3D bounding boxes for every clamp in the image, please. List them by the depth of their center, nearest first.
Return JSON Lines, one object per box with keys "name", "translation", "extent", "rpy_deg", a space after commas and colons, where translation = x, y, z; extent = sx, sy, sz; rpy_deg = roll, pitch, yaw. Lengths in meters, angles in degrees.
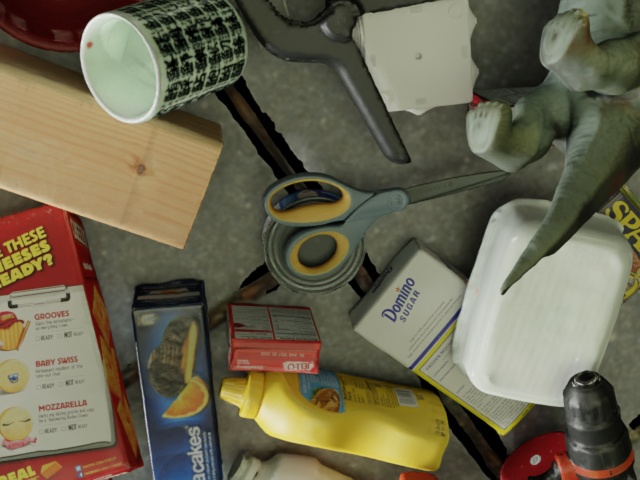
{"name": "clamp", "translation": [0.025, -0.173, 0.792], "extent": [0.209, 0.036, 0.165], "rpy_deg": [31, 103, -16]}

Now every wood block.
{"name": "wood block", "translation": [-0.187, -0.076, 0.820], "extent": [0.206, 0.090, 0.091], "rpy_deg": [20, 103, -12]}

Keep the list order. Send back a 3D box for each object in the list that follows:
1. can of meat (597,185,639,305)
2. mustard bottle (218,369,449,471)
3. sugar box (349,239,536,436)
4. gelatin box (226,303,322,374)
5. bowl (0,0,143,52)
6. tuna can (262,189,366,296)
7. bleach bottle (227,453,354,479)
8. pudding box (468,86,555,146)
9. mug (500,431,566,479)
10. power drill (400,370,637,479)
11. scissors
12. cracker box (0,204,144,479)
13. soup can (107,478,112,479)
{"name": "can of meat", "translation": [0.245, 0.001, 0.913], "extent": [0.084, 0.057, 0.102], "rpy_deg": [-43, 107, 10]}
{"name": "mustard bottle", "translation": [0.008, 0.144, 0.907], "extent": [0.191, 0.096, 0.058], "rpy_deg": [13, 108, -11]}
{"name": "sugar box", "translation": [0.121, 0.085, 0.930], "extent": [0.176, 0.048, 0.093], "rpy_deg": [37, 101, -12]}
{"name": "gelatin box", "translation": [-0.040, 0.082, 0.886], "extent": [0.073, 0.089, 0.030], "rpy_deg": [3, 106, -8]}
{"name": "bowl", "translation": [-0.185, -0.222, 0.779], "extent": [0.162, 0.055, 0.162], "rpy_deg": [-11, 119, -20]}
{"name": "tuna can", "translation": [-0.006, 0.001, 0.894], "extent": [0.086, 0.034, 0.086], "rpy_deg": [-2, 107, -6]}
{"name": "bleach bottle", "translation": [0.024, 0.271, 0.969], "extent": [0.250, 0.068, 0.103], "rpy_deg": [32, 102, -12]}
{"name": "pudding box", "translation": [0.184, -0.100, 0.855], "extent": [0.113, 0.090, 0.039], "rpy_deg": [-5, 107, -6]}
{"name": "mug", "translation": [0.225, 0.221, 0.966], "extent": [0.117, 0.093, 0.081], "rpy_deg": [-36, 104, -15]}
{"name": "power drill", "translation": [0.164, 0.202, 0.865], "extent": [0.187, 0.057, 0.184], "rpy_deg": [-16, 116, 3]}
{"name": "scissors", "translation": [0.053, -0.014, 0.869], "extent": [0.201, 0.016, 0.096], "rpy_deg": [2, 108, -8]}
{"name": "cracker box", "translation": [-0.245, 0.097, 0.833], "extent": [0.164, 0.072, 0.214], "rpy_deg": [-16, 79, -2]}
{"name": "soup can", "translation": [-0.222, 0.182, 0.908], "extent": [0.068, 0.068, 0.102], "rpy_deg": [-17, 108, -1]}
